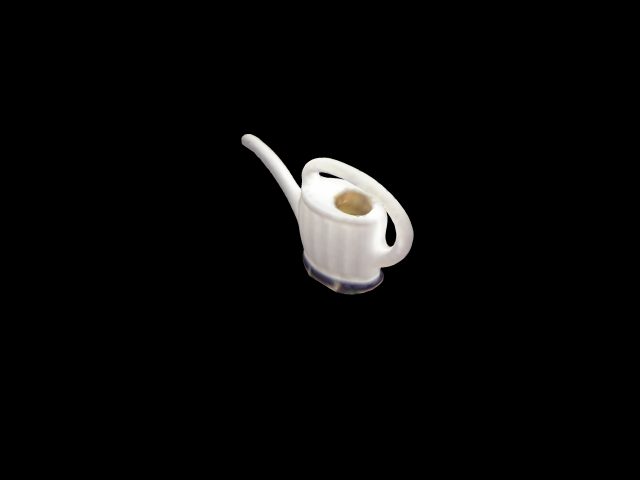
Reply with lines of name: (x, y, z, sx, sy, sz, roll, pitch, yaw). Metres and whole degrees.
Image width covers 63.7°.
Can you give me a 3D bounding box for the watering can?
watering can: (0.003, -0.043, 0.850, 0.351, 0.219, 0.105, 29, 45, 32)
